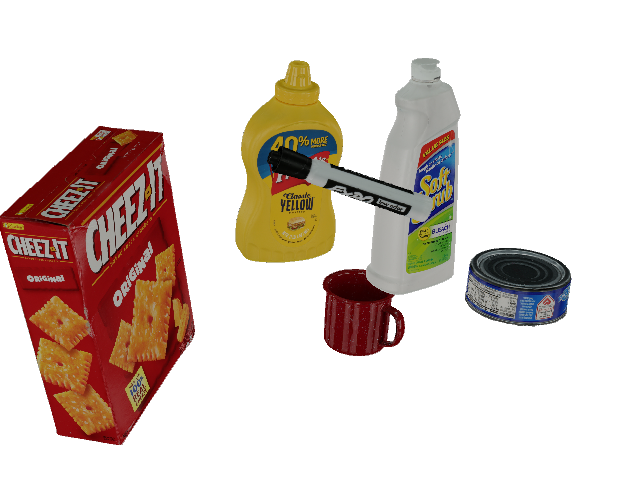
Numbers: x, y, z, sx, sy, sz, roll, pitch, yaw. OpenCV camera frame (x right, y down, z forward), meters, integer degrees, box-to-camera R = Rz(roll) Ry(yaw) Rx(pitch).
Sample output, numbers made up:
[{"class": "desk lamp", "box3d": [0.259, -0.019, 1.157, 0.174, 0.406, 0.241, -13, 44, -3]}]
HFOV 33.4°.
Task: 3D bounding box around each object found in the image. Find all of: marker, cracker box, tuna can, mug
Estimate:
[{"class": "marker", "box3d": [0.020, -0.039, 0.735, 0.121, 0.020, 0.020, 18, -6, -17]}, {"class": "cracker box", "box3d": [-0.175, 0.036, 0.894, 0.072, 0.214, 0.164, 6, 33, 17]}, {"class": "tuna can", "box3d": [0.165, 0.037, 0.892, 0.086, 0.034, 0.086, 3, 23, -1]}, {"class": "mug", "box3d": [0.056, 0.096, 1.342, 0.117, 0.081, 0.093, 20, 29, 32]}]

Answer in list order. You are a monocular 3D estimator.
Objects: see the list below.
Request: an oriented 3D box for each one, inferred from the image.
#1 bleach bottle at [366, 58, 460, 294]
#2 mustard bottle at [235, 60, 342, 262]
[{"class": "bleach bottle", "box3d": [0.104, -0.072, 1.169, 0.102, 0.251, 0.068, -15, 27, -31]}, {"class": "mustard bottle", "box3d": [-0.027, -0.075, 1.006, 0.096, 0.192, 0.058, -5, 28, -20]}]
